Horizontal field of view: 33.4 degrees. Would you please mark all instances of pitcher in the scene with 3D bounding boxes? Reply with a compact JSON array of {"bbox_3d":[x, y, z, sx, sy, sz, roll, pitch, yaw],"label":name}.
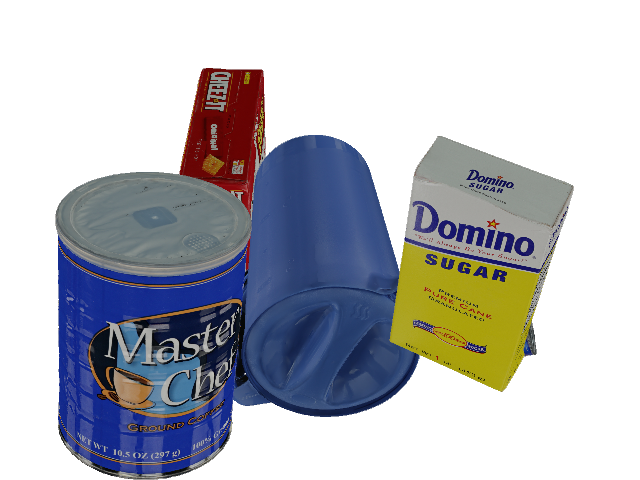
[{"bbox_3d":[-0.008,0.022,0.885,0.149,0.145,0.243,3,36,-7],"label":"pitcher"}]

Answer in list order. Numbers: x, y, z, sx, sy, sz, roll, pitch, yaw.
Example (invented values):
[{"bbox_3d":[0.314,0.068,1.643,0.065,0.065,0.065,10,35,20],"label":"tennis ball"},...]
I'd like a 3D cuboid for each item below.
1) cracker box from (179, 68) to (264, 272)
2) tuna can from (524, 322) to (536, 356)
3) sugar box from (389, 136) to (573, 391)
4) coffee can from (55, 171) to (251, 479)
[{"bbox_3d":[-0.095,-0.042,1.090,0.072,0.164,0.214,2,-42,1],"label":"cracker box"},{"bbox_3d":[0.220,0.091,1.216,0.034,0.086,0.086,-13,-3,14],"label":"tuna can"},{"bbox_3d":[0.101,0.021,0.708,0.093,0.048,0.176,22,-36,17],"label":"sugar box"},{"bbox_3d":[-0.095,0.046,0.597,0.102,0.140,0.103,6,30,-3],"label":"coffee can"}]
